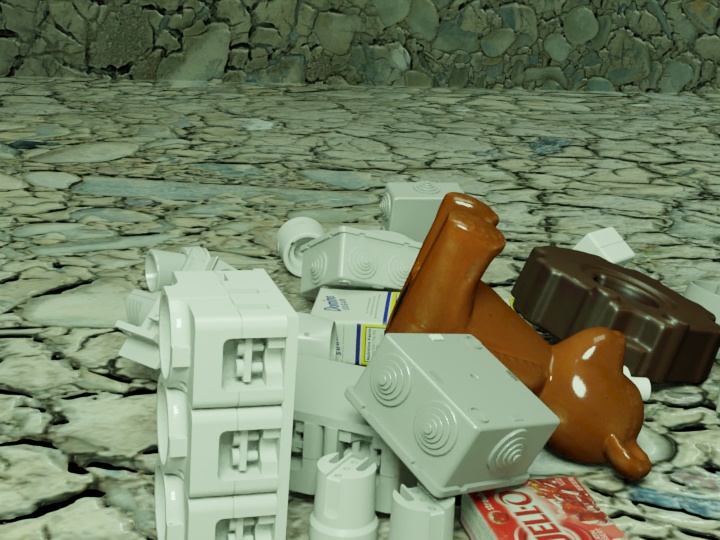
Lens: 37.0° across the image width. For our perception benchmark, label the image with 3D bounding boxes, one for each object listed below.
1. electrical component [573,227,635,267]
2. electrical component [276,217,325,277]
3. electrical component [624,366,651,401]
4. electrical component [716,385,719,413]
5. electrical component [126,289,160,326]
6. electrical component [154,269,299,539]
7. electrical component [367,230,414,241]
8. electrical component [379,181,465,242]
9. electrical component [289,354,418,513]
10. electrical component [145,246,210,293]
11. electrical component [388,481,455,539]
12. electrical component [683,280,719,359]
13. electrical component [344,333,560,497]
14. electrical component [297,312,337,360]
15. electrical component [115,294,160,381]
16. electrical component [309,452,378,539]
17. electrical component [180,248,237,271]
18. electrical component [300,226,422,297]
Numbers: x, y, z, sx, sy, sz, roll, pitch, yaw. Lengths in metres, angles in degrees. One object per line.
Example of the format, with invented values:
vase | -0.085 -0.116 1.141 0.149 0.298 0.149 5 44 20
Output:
electrical component | 0.230 0.015 1.040 0.047 0.083 0.075 -14 62 -46
electrical component | -0.059 -0.023 1.134 0.055 0.055 0.047 0 20 -11
electrical component | 0.188 0.089 0.815 0.062 0.043 0.043 3 16 -8
electrical component | 0.338 0.075 0.858 0.089 0.061 0.150 9 17 19
electrical component | -0.166 0.041 0.913 0.081 0.043 0.043 13 19 32
electrical component | -0.078 0.083 0.594 0.062 0.150 0.089 -1 17 -17
electrical component | 0.018 -0.009 1.106 0.080 0.051 0.080 3 16 -1
electrical component | 0.069 -0.049 1.170 0.100 0.099 0.048 -1 29 -13
electrical component | -0.032 0.102 0.696 0.150 0.061 0.089 9 17 20
electrical component | -0.177 0.000 1.048 0.055 0.045 0.045 -5 18 -27
electrical component | 0.033 0.145 0.590 0.040 0.046 0.040 3 16 -1
electrical component | 0.339 0.048 0.991 0.099 0.064 0.099 16 12 -3
electrical component | 0.055 0.079 0.619 0.100 0.048 0.100 4 32 -48
electrical component | -0.061 0.068 0.842 0.077 0.043 0.079 2 25 6
electrical component | -0.142 0.052 0.820 0.042 0.063 0.081 14 -21 34
electrical component | -0.009 0.133 0.620 0.040 0.046 0.040 3 16 -1
electrical component | -0.127 0.019 0.949 0.081 0.042 0.064 32 -17 -22
electrical component | 0.000 0.000 0.994 0.100 0.048 0.100 11 -17 -27
